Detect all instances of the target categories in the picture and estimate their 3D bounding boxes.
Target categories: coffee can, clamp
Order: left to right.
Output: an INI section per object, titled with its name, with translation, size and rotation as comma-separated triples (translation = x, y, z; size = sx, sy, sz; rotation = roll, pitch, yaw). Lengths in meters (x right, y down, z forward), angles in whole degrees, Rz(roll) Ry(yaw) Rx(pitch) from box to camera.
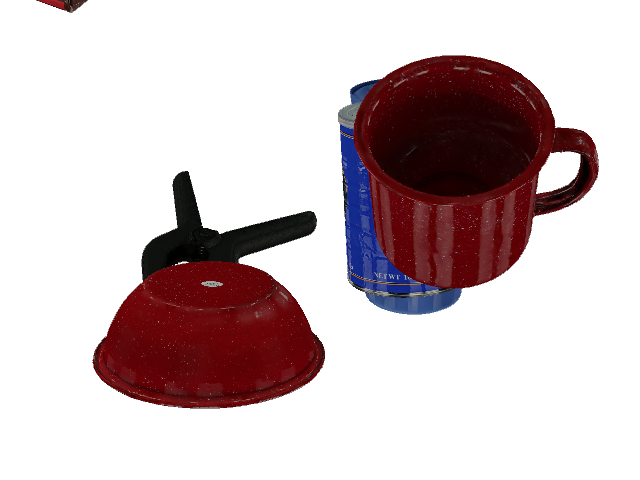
[clamp]
translation = -0.122, 0.001, 1.065
size = 0.165, 0.036, 0.209
rotation = 22, 40, 22
[coffee can]
translation = 0.069, -0.037, 0.861
size = 0.103, 0.140, 0.103
rotation = -3, 19, 1

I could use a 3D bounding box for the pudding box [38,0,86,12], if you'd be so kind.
[pudding box]
translation = -0.200, -0.221, 0.801
size = 0.090, 0.039, 0.113
rotation = 20, 38, 6

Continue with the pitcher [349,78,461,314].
[pitcher]
translation = 0.106, -0.053, 1.153
size = 0.149, 0.243, 0.145
rotation = -7, 22, -13

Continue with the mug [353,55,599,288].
[mug]
translation = 0.077, -0.031, 0.526
size = 0.117, 0.093, 0.081
rotation = -6, -36, 2

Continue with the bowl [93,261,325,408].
[bowl]
translation = -0.076, 0.055, 0.737
size = 0.162, 0.055, 0.162
rotation = 1, 19, -1
